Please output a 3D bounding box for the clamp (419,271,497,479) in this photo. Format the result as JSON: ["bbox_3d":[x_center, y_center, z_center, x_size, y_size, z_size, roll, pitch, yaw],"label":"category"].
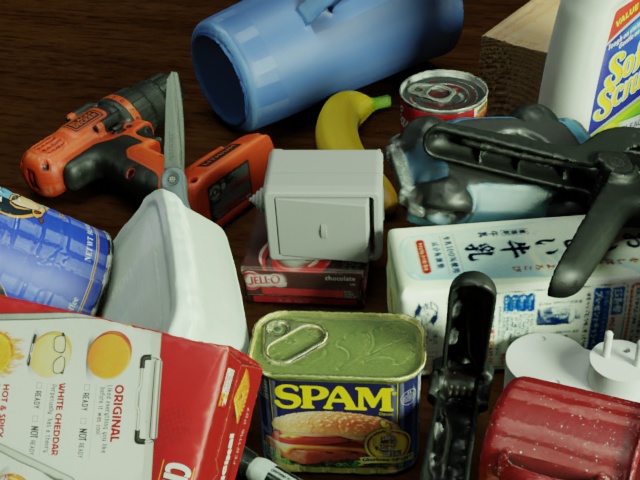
[{"bbox_3d":[0.078,0.092,0.609,0.039,0.171,0.120,14,77,13],"label":"clamp"}]

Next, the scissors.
[{"bbox_3d":[-0.126,-0.031,0.803,0.096,0.016,0.202,-20,66,1],"label":"scissors"}]

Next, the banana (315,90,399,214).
[{"bbox_3d":[0.030,-0.085,0.922,0.069,0.037,0.197,-2,36,4],"label":"banana"}]

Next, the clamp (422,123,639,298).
[{"bbox_3d":[0.190,-0.030,0.698,0.209,0.036,0.165,-6,43,-19],"label":"clamp"}]

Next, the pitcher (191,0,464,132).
[{"bbox_3d":[0.008,-0.199,0.992,0.242,0.149,0.145,-29,37,-25],"label":"pitcher"}]

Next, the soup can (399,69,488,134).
[{"bbox_3d":[0.097,-0.075,0.847,0.068,0.102,0.068,-2,36,1],"label":"soup can"}]

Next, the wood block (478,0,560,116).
[{"bbox_3d":[0.235,-0.176,0.988,0.090,0.091,0.205,23,43,30],"label":"wood block"}]

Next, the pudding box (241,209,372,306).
[{"bbox_3d":[-0.005,0.001,0.804,0.090,0.039,0.113,2,36,8],"label":"pudding box"}]

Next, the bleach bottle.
[{"bbox_3d":[0.212,-0.146,0.809,0.102,0.251,0.068,-20,39,-23],"label":"bleach bottle"}]

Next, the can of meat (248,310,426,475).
[{"bbox_3d":[0.012,0.092,0.637,0.102,0.084,0.057,1,36,5],"label":"can of meat"}]

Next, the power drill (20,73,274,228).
[{"bbox_3d":[-0.132,-0.077,0.909,0.188,0.057,0.184,19,44,32],"label":"power drill"}]

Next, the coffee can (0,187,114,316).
[{"bbox_3d":[-0.221,0.014,0.694,0.140,0.103,0.103,26,25,-27],"label":"coffee can"}]

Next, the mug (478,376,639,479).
[{"bbox_3d":[0.132,0.122,0.573,0.082,0.093,0.117,11,7,27],"label":"mug"}]

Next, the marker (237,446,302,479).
[{"bbox_3d":[-0.014,0.147,0.618,0.121,0.020,0.020,24,43,32],"label":"marker"}]

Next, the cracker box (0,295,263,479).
[{"bbox_3d":[-0.154,0.117,0.560,0.214,0.072,0.164,11,79,18],"label":"cracker box"}]
